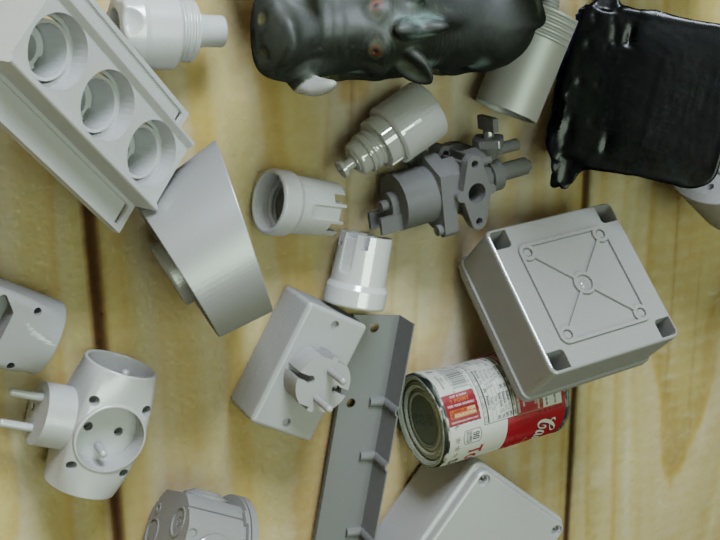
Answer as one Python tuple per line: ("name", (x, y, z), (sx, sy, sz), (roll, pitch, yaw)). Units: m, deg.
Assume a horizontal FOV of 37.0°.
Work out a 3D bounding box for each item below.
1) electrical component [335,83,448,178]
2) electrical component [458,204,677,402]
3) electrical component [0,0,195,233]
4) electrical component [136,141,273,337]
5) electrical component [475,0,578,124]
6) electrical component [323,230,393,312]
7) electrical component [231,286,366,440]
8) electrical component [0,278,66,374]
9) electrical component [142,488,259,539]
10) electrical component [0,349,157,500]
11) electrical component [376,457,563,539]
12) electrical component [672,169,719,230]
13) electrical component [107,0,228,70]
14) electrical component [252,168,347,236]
("electrical component", (0.019, -0.084, 0.669), (0.078, 0.040, 0.040), (-36, 120, -14))
("electrical component", (0.139, 0.021, 0.730), (0.109, 0.056, 0.108), (-14, 68, -25))
("electrical component", (-0.146, -0.086, 0.539), (0.078, 0.063, 0.121), (-64, 146, -19))
("electrical component", (-0.082, -0.015, 0.605), (0.064, 0.099, 0.099), (-32, 119, -9))
("electrical component", (0.110, -0.141, 0.700), (0.043, 0.043, 0.081), (18, 97, -32))
("electrical component", (0.000, 0.000, 0.688), (0.040, 0.040, 0.046), (7, 97, -31))
("electrical component", (-0.031, 0.065, 0.670), (0.047, 0.076, 0.083), (25, 93, -33))
("electrical component", (-0.212, 0.040, 0.579), (0.077, 0.043, 0.079), (25, 93, -33))
("electrical component", (-0.100, 0.175, 0.666), (0.051, 0.080, 0.080), (22, 95, -28))
("electrical component", (-0.167, 0.086, 0.619), (0.079, 0.044, 0.077), (17, 98, -33))
("electrical component", (0.075, 0.196, 0.784), (0.109, 0.056, 0.108), (38, 86, -33))
("electrical component", (0.287, -0.076, 0.786), (0.108, 0.108, 0.060), (-52, 129, -5))
("electrical component", (-0.104, -0.130, 0.584), (0.062, 0.043, 0.043), (-5, 109, -29))
("electrical component", (-0.037, -0.039, 0.655), (0.046, 0.040, 0.040), (5, 104, -37))
